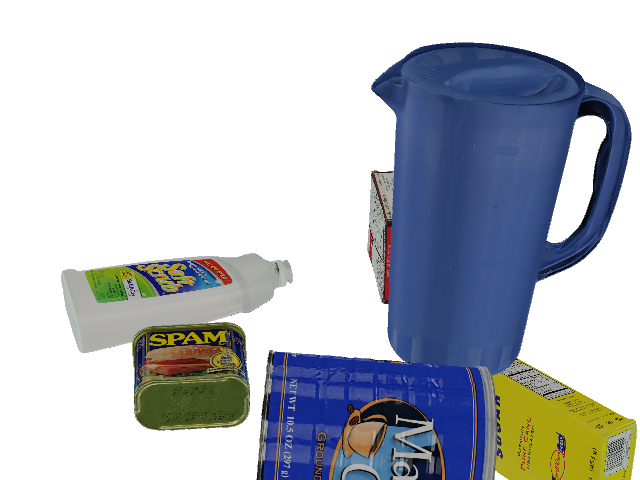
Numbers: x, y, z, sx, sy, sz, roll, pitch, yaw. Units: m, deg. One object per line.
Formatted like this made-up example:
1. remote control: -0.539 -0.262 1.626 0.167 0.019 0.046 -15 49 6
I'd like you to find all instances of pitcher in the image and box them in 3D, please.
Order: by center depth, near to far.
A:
1. pitcher: 0.125 -0.018 0.809 0.144 0.243 0.149 -19 36 -36

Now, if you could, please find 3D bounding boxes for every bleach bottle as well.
1. bleach bottle: -0.156 0.056 1.201 0.250 0.068 0.103 -12 36 -17

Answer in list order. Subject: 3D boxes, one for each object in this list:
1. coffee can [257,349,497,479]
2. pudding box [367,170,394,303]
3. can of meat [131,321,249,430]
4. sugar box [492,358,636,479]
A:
1. coffee can: 0.033 0.126 0.676 0.140 0.103 0.103 5 0 -1
2. pudding box: 0.070 -0.005 1.015 0.039 0.090 0.113 -2 28 -6
3. can of meat: -0.112 0.118 0.921 0.102 0.057 0.084 -2 27 -7
4. sugar box: 0.180 0.161 0.895 0.048 0.093 0.176 -11 22 -34
